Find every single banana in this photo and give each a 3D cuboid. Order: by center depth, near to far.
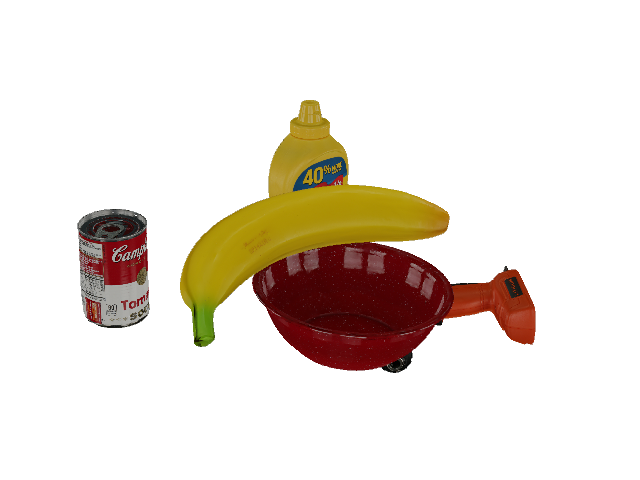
[{"bbox_3d":[-0.011,0.001,0.637,0.197,0.070,0.037,-25,-17,-32],"label":"banana"}]

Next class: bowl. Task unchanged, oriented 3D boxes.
[{"bbox_3d":[0.025,0.058,0.864,0.162,0.055,0.162,3,26,-2],"label":"bowl"}]

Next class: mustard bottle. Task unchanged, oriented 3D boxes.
[{"bbox_3d":[-0.012,-0.052,1.114,0.096,0.192,0.058,-20,31,-39],"label":"mustard bottle"}]

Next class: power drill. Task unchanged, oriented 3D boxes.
[{"bbox_3d":[0.144,0.087,1.209,0.187,0.057,0.184,-2,27,-1],"label":"power drill"}]

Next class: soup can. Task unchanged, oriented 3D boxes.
[{"bbox_3d":[-0.207,0.029,1.072,0.068,0.102,0.068,2,26,-1],"label":"soup can"}]
